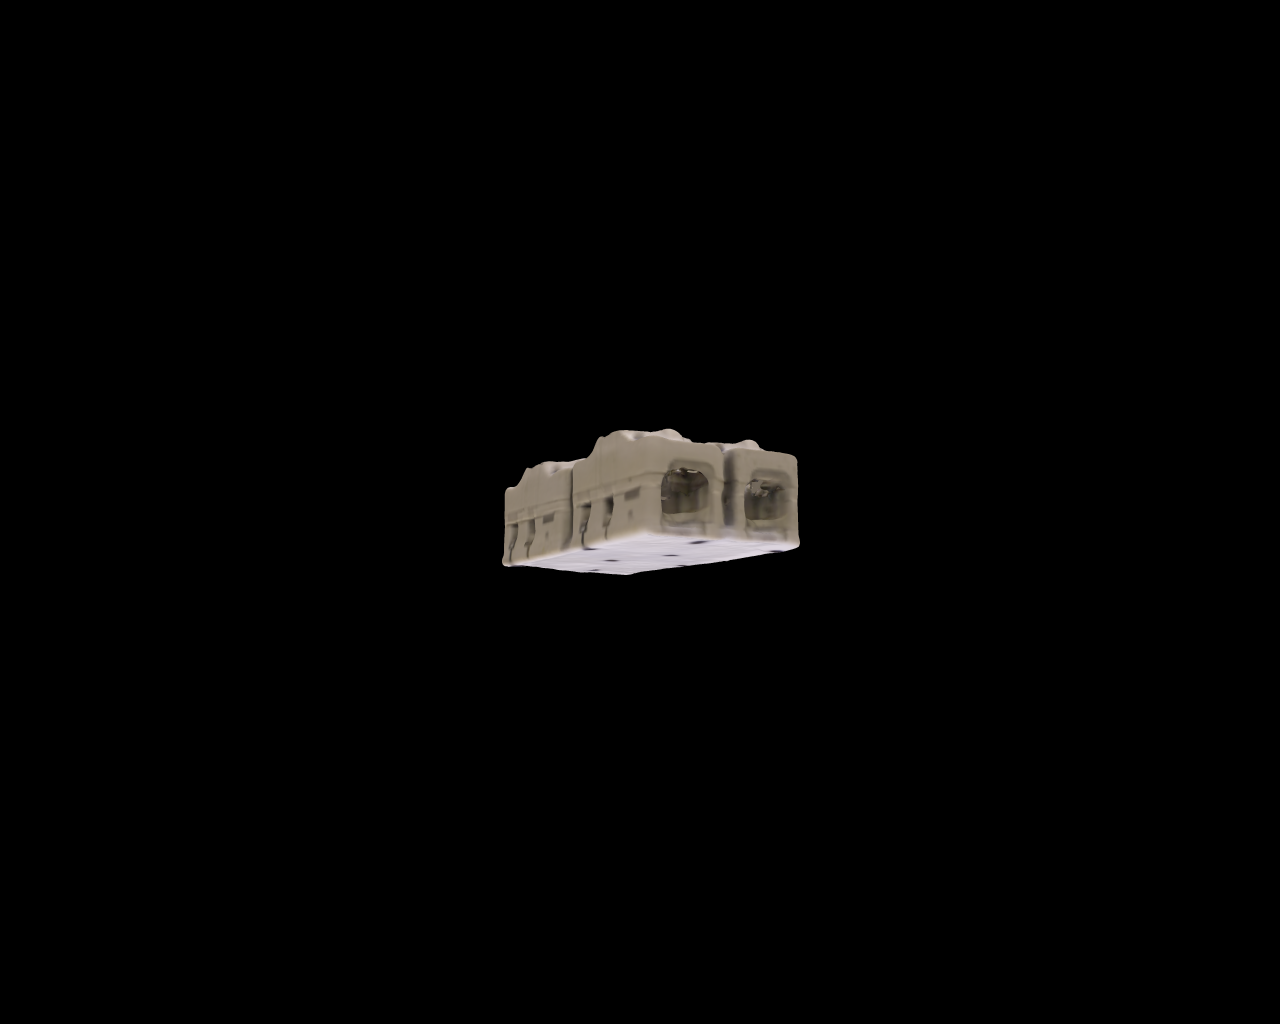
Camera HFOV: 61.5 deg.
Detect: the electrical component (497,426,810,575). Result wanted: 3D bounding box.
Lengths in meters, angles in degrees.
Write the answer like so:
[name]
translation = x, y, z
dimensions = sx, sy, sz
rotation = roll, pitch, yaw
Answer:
[electrical component]
translation = 0.001, -0.003, 0.650
dimensions = 0.105, 0.060, 0.186
rotation = 6, -11, -31
